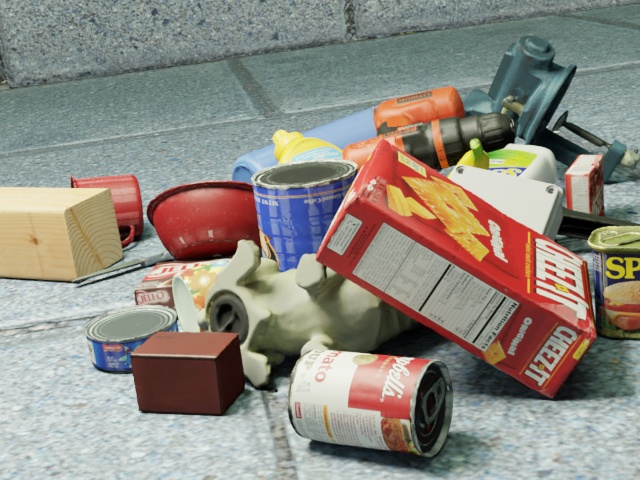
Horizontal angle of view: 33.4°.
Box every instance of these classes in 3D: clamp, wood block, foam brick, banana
[{"bbox_3d":[0.236,-0.021,1.107,0.164,0.036,0.210,-15,37,-33],"label":"clamp"},{"bbox_3d":[-0.353,-0.009,1.287,0.206,0.091,0.090,2,20,27],"label":"wood block"},{"bbox_3d":[-0.107,0.108,0.875,0.078,0.051,0.053,-1,17,19],"label":"foam brick"},{"bbox_3d":[0.115,-0.032,1.107,0.069,0.198,0.037,15,36,-40],"label":"banana"}]

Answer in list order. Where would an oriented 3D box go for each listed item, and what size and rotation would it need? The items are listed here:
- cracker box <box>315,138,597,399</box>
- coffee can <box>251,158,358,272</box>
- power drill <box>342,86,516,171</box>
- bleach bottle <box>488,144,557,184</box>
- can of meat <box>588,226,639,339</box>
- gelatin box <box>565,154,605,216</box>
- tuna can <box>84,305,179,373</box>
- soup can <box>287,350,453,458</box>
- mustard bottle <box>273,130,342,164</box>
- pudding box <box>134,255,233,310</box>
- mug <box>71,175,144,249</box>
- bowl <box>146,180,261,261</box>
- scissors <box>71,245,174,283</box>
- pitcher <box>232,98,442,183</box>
[{"bbox_3d":[0.115,0.015,0.867,0.213,0.072,0.164,30,23,-1],"label":"cracker box"},{"bbox_3d":[-0.007,0.001,1.029,0.103,0.140,0.103,-6,17,2],"label":"coffee can"},{"bbox_3d":[0.121,-0.121,1.178,0.184,0.057,0.187,-11,17,12],"label":"power drill"},{"bbox_3d":[0.197,-0.043,1.230,0.103,0.068,0.250,7,25,22],"label":"bleach bottle"},{"bbox_3d":[0.280,0.036,0.898,0.102,0.084,0.057,1,19,23],"label":"can of meat"},{"bbox_3d":[0.297,-0.050,1.190,0.030,0.073,0.089,2,18,24],"label":"gelatin box"},{"bbox_3d":[-0.172,0.091,0.987,0.086,0.034,0.086,-7,17,2],"label":"tuna can"},{"bbox_3d":[0.036,0.116,0.767,0.102,0.068,0.068,2,19,30],"label":"soup can"},{"bbox_3d":[0.006,-0.061,1.186,0.096,0.058,0.192,-20,52,-31],"label":"mustard bottle"},{"bbox_3d":[-0.125,0.047,1.102,0.113,0.039,0.090,-4,17,9],"label":"pudding box"},{"bbox_3d":[-0.268,-0.032,1.353,0.081,0.093,0.117,-7,46,-16],"label":"mug"},{"bbox_3d":[-0.108,-0.005,1.158,0.162,0.055,0.162,-1,-25,-1],"label":"bowl"},{"bbox_3d":[-0.202,0.016,1.273,0.201,0.016,0.096,-13,17,-17],"label":"scissors"},{"bbox_3d":[0.023,-0.083,1.322,0.242,0.145,0.149,-20,-23,-27],"label":"pitcher"}]
